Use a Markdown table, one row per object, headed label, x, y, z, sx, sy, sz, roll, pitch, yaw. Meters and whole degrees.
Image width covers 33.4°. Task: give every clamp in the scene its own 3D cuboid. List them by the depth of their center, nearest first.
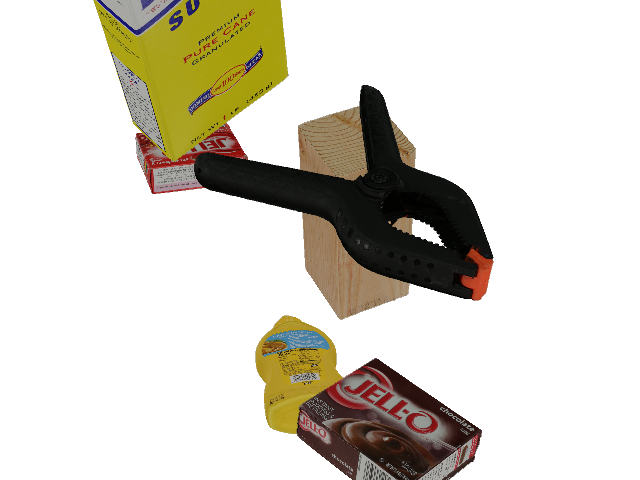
| label | x | y | z | sx | sy | sz | roll | pitch | yaw |
| --- | --- | --- | --- | --- | --- | --- | --- | --- | --- |
| clamp | 0.026 | -0.027 | 0.711 | 0.164 | 0.036 | 0.210 | -22 | 48 | -25 |

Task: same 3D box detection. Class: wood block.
| label | x | y | z | sx | sy | sz | roll | pitch | yaw |
| --- | --- | --- | --- | --- | --- | --- | --- | --- | --- |
| wood block | 0.038 | -0.028 | 1.114 | 0.090 | 0.206 | 0.091 | -19 | 47 | -17 |

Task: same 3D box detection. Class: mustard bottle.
| label | x | y | z | sx | sy | sz | roll | pitch | yaw |
| --- | --- | --- | --- | --- | --- | --- | --- | --- | --- |
| mustard bottle | -0.027 | 0.146 | 1.252 | 0.096 | 0.058 | 0.192 | -7 | 30 | -7 |

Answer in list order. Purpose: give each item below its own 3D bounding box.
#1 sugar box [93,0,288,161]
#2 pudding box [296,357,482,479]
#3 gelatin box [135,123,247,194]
| label | x | y | z | sx | sy | sz | roll | pitch | yaw |
| --- | --- | --- | --- | --- | --- | --- | --- | --- | --- |
| sugar box | -0.067 | -0.125 | 0.555 | 0.093 | 0.048 | 0.176 | -40 | -21 | -17 |
| pudding box | 0.052 | 0.147 | 0.818 | 0.114 | 0.039 | 0.089 | 34 | 43 | 31 |
| gelatin box | -0.116 | -0.075 | 0.960 | 0.089 | 0.030 | 0.073 | -9 | 33 | -15 |
